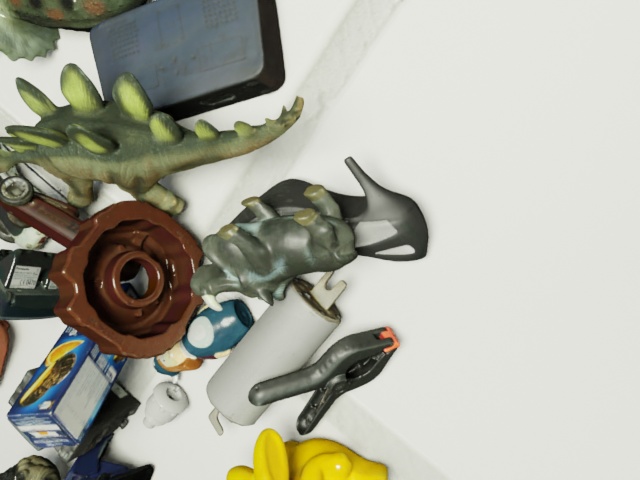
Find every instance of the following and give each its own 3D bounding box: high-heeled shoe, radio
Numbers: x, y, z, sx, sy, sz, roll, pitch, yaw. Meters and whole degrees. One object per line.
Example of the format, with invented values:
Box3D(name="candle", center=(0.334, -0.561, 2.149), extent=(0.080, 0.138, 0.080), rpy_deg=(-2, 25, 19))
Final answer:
Box3D(name="high-heeled shoe", center=(-0.001, -0.002, 0.629), extent=(0.249, 0.086, 0.145), rpy_deg=(-24, 113, 32))
Box3D(name="radio", center=(-0.161, -0.226, 0.662), extent=(0.230, 0.073, 0.131), rpy_deg=(-12, 88, 18))

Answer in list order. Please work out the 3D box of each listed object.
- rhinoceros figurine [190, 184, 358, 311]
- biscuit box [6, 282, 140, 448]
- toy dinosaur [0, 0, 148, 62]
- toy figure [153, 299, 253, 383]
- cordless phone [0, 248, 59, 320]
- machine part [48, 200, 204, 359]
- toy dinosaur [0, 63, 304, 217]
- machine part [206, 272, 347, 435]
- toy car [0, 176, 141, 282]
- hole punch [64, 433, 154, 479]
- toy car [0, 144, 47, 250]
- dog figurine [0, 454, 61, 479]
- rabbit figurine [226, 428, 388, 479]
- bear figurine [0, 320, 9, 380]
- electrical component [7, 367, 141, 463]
Box3D(name="rhinoceros figurine", center=(-0.054, 0.014, 0.565), extent=(0.190, 0.073, 0.112), rpy_deg=(-17, 120, 20))
Box3D(name="biscuit box", center=(-0.275, 0.138, 0.635), extent=(0.063, 0.203, 0.059), rpy_deg=(-10, 124, 16))
Box3D(name="toy dinosaur", center=(-0.307, -0.331, 0.688), extent=(0.405, 0.131, 0.192), rpy_deg=(1, 103, 13))
Box3D(name="toy figure", center=(-0.156, 0.126, 0.670), extent=(0.154, 0.057, 0.064), rpy_deg=(-32, 43, 16))
Box3D(name="cordless phone", center=(-0.438, 0.048, 0.706), extent=(0.184, 0.146, 0.088), rpy_deg=(8, 86, 13))
Box3D(name="machine part", center=(-0.216, 0.046, 0.620), extent=(0.056, 0.179, 0.179), rpy_deg=(-10, 87, 42))
Box3D(name="toy dinosaur", center=(-0.219, -0.104, 0.605), extent=(0.472, 0.198, 0.105), rpy_deg=(-2, 72, 18))
Box3D(name="machine part", center=(-0.055, 0.130, 0.627), extent=(0.079, 0.079, 0.243), rpy_deg=(42, 103, 13))
Box3D(name="toy car", center=(-0.317, -0.014, 0.679), extent=(0.202, 0.089, 0.053), rpy_deg=(33, 65, -5))
Box3D(name="hole punch", center=(-0.296, 0.322, 0.687), extent=(0.092, 0.115, 0.142), rpy_deg=(33, 99, 22))
Box3D(name="toy car", center=(-0.449, -0.072, 0.759), extent=(0.202, 0.056, 0.073), rpy_deg=(47, 109, 13))
Box3D(name="dog figurine", center=(-0.410, 0.370, 0.722), extent=(0.121, 0.172, 0.190), rpy_deg=(39, 76, -17))
Box3D(name="rabbit figurine", center=(-0.017, 0.275, 0.567), extent=(0.162, 0.173, 0.122), rpy_deg=(42, 106, 8))
Box3D(name="bear figurine", center=(-0.536, 0.118, 0.754), extent=(0.196, 0.120, 0.132), rpy_deg=(33, 103, 16))
Box3D(name="electrical component", center=(-0.316, 0.209, 0.678), extent=(0.115, 0.134, 0.058), rpy_deg=(36, 102, 15))
